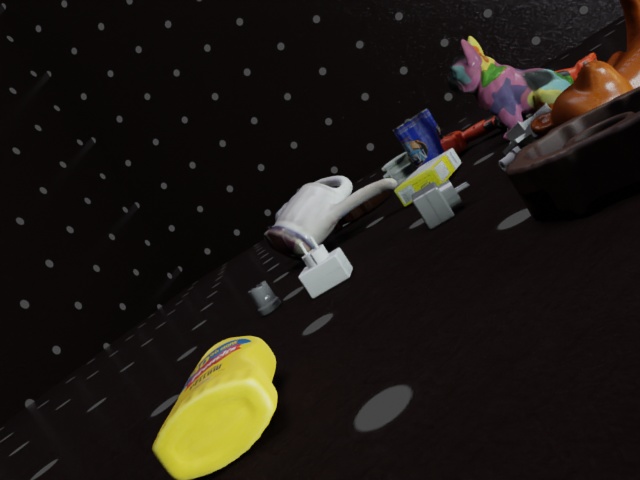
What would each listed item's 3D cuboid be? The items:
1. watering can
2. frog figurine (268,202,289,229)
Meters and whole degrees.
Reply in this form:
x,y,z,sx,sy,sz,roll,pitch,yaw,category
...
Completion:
x,y,z,sx,sy,sz,roll,pitch,yaw,category
0.003,-0.056,1.117,0.103,0.227,0.347,45,-21,-26,watering can
-0.037,-0.056,1.325,0.139,0.160,0.121,37,-3,23,frog figurine
